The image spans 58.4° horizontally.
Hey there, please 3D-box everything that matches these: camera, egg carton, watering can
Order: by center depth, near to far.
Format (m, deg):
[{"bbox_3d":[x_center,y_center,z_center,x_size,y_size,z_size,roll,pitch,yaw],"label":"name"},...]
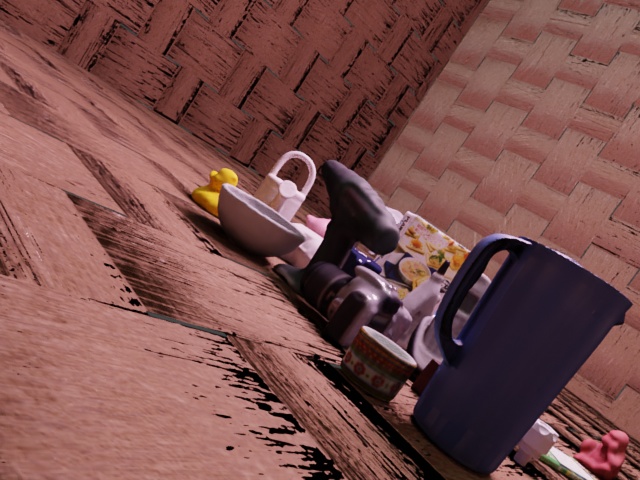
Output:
[{"bbox_3d":[0.049,0.085,0.818,0.136,0.101,0.144,37,6,35],"label":"camera"},{"bbox_3d":[-0.031,0.017,1.139,0.107,0.069,0.150,34,5,5],"label":"egg carton"},{"bbox_3d":[-0.080,-0.102,1.252,0.101,0.194,0.172,31,6,-31],"label":"watering can"}]

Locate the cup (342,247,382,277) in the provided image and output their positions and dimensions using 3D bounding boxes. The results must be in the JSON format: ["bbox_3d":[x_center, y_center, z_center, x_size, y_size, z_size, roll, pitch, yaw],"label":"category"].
[{"bbox_3d":[0.055,0.067,1.069,0.091,0.095,0.118,34,5,3],"label":"cup"}]

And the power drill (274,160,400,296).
[{"bbox_3d":[0.020,-0.011,0.926,0.076,0.208,0.228,30,6,-42],"label":"power drill"}]

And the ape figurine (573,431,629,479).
[{"bbox_3d":[0.522,0.385,1.040,0.076,0.092,0.078,34,5,-4],"label":"ape figurine"}]

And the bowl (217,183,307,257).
[{"bbox_3d":[-0.109,-0.020,0.958,0.167,0.074,0.167,34,5,-3],"label":"bowl"}]

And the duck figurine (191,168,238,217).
[{"bbox_3d":[-0.188,-0.094,1.093,0.104,0.086,0.078,38,6,38],"label":"duck figurine"}]

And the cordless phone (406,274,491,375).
[{"bbox_3d":[0.230,0.149,0.886,0.148,0.185,0.094,33,5,-7],"label":"cordless phone"}]

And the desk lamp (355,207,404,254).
[{"bbox_3d":[0.082,-0.020,1.402,0.202,0.213,0.118,36,5,23],"label":"desk lamp"}]

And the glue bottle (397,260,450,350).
[{"bbox_3d":[0.174,0.108,0.986,0.078,0.173,0.037,29,7,-44],"label":"glue bottle"}]

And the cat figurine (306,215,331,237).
[{"bbox_3d":[0.012,0.005,1.261,0.127,0.117,0.067,36,5,29],"label":"cat figurine"}]
